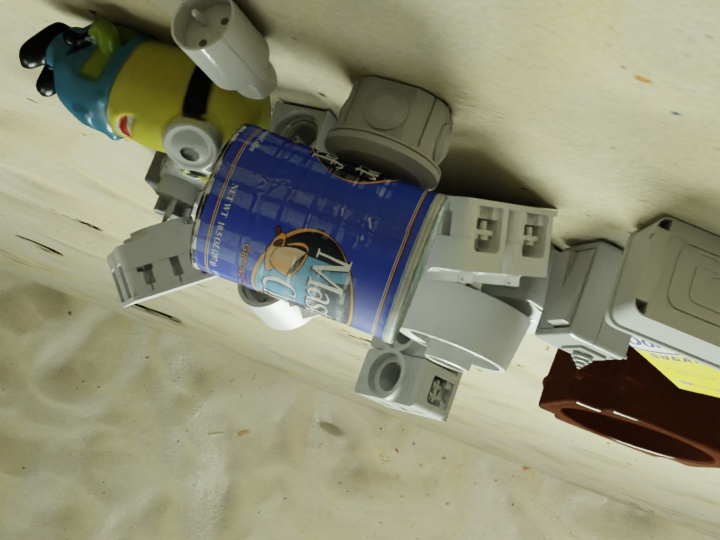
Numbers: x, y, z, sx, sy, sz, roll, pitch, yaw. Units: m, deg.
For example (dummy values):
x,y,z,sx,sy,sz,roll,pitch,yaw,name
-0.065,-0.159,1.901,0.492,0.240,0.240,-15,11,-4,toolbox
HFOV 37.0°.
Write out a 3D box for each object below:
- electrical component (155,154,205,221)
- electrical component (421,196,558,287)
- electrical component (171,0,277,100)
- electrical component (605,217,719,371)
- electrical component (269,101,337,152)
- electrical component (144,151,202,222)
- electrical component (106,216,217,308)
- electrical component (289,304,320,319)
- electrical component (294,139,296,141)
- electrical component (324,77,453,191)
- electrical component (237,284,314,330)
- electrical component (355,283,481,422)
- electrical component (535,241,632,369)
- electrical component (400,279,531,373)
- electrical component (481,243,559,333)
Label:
x,y,z,sx,sy,sz,roll,pitch,yaw,name
-0.163,-0.082,0.985,0.043,0.079,0.077,24,168,-15,electrical component
0.045,-0.027,0.844,0.105,0.060,0.186,4,-177,-45,electrical component
-0.081,-0.138,0.685,0.043,0.043,0.081,15,167,26,electrical component
0.240,0.020,0.762,0.113,0.078,0.057,22,165,-5,electrical component
-0.038,-0.093,0.817,0.081,0.042,0.064,15,171,26,electrical component
-0.185,-0.070,1.087,0.047,0.075,0.083,18,168,13,electrical component
-0.141,-0.024,1.028,0.186,0.060,0.105,-18,-179,-19,electrical component
0.000,0.000,1.002,0.121,0.063,0.079,-14,-178,26,electrical component
-0.096,-0.087,0.918,0.074,0.052,0.138,22,168,-4,electrical component
0.021,-0.088,0.715,0.080,0.051,0.080,20,168,4,electrical component
-0.087,0.006,1.197,0.108,0.108,0.060,10,158,42,electrical component
0.062,0.069,1.104,0.062,0.150,0.089,29,166,-39,electrical component
0.182,0.030,0.858,0.061,0.096,0.062,24,168,-16,electrical component
0.085,0.053,0.919,0.108,0.060,0.108,22,172,4,electrical component
0.151,0.015,0.931,0.096,0.061,0.062,30,165,-36,electrical component
